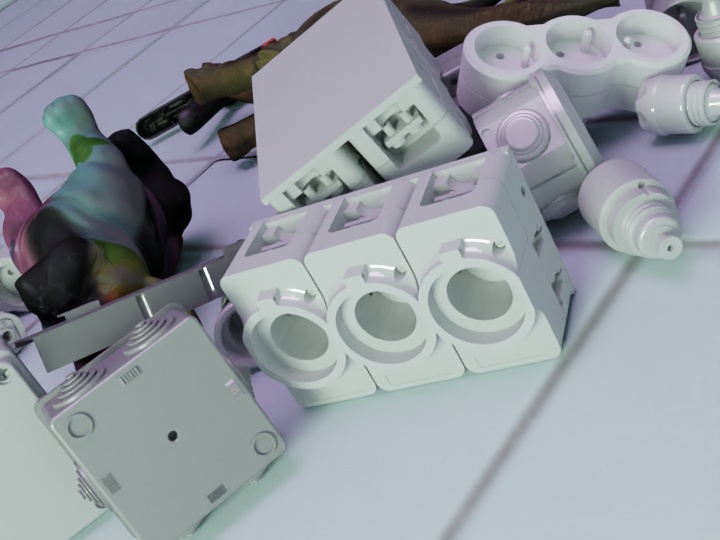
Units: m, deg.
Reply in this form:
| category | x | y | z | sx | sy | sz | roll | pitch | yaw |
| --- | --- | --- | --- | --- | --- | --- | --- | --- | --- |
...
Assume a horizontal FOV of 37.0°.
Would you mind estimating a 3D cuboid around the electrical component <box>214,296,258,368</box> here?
| category | x | y | z | sx | sy | sz | roll | pitch | yaw |
| --- | --- | --- | --- | --- | --- | --- | --- | --- | --- |
| electrical component | -0.066 | 0.026 | 0.649 | 0.044 | 0.044 | 0.065 | -28 | 22 | 3 |

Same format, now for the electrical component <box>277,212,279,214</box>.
| category | x | y | z | sx | sy | sz | roll | pitch | yaw |
| --- | --- | --- | --- | --- | --- | --- | --- | --- | --- |
| electrical component | -0.038 | -0.033 | 0.720 | 0.040 | 0.040 | 0.078 | -10 | 33 | 34 |

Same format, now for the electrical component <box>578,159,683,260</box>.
| category | x | y | z | sx | sy | sz | roll | pitch | yaw |
| --- | --- | --- | --- | --- | --- | --- | --- | --- | --- |
| electrical component | 0.138 | -0.027 | 0.534 | 0.040 | 0.040 | 0.078 | -28 | 27 | 4 |

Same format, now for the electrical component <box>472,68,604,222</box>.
| category | x | y | z | sx | sy | sz | roll | pitch | yaw |
| --- | --- | --- | --- | --- | --- | --- | --- | --- | --- |
| electrical component | 0.102 | -0.067 | 0.598 | 0.051 | 0.080 | 0.080 | -29 | 26 | 13 |

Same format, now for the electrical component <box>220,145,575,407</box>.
| category | x | y | z | sx | sy | sz | roll | pitch | yaw |
| --- | --- | --- | --- | --- | --- | --- | --- | --- | --- |
| electrical component | 0.018 | 0.010 | 0.536 | 0.150 | 0.089 | 0.061 | -15 | 30 | 28 |

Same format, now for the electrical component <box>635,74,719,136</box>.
| category | x | y | z | sx | sy | sz | roll | pitch | yaw |
| --- | --- | --- | --- | --- | --- | --- | --- | --- | --- |
| electrical component | 0.189 | -0.094 | 0.607 | 0.061 | 0.035 | 0.035 | 5 | 42 | 45 |

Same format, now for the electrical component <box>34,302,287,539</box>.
| category | x | y | z | sx | sy | sz | roll | pitch | yaw |
| --- | --- | --- | --- | --- | --- | --- | --- | --- | --- |
| electrical component | -0.096 | 0.077 | 0.526 | 0.100 | 0.099 | 0.048 | -38 | 15 | -15 |

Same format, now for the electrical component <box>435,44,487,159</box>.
| category | x | y | z | sx | sy | sz | roll | pitch | yaw |
| --- | --- | --- | --- | --- | --- | --- | --- | --- | --- |
| electrical component | 0.071 | -0.101 | 0.703 | 0.047 | 0.065 | 0.076 | -29 | 27 | 2 |

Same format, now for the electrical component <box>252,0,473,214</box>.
| category | x | y | z | sx | sy | sz | roll | pitch | yaw |
| --- | --- | --- | --- | --- | --- | --- | --- | --- | --- |
| electrical component | -0.003 | -0.095 | 0.646 | 0.105 | 0.060 | 0.186 | -37 | 28 | 14 |

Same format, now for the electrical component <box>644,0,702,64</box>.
| category | x | y | z | sx | sy | sz | roll | pitch | yaw |
| --- | --- | --- | --- | --- | --- | --- | --- | --- | --- |
| electrical component | 0.228 | -0.176 | 0.702 | 0.079 | 0.043 | 0.077 | -19 | 29 | 21 |

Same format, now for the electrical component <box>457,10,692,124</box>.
| category | x | y | z | sx | sy | sz | roll | pitch | yaw |
| --- | --- | --- | --- | --- | --- | --- | --- | --- | --- |
| electrical component | 0.128 | -0.112 | 0.662 | 0.138 | 0.073 | 0.052 | -6 | 54 | -7 |

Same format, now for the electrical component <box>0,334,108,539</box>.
| category | x | y | z | sx | sy | sz | roll | pitch | yaw |
| --- | --- | --- | --- | --- | --- | --- | --- | --- | --- |
| electrical component | -0.203 | 0.107 | 0.567 | 0.109 | 0.108 | 0.056 | -37 | 25 | -14 |

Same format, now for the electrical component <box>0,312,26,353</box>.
| category | x | y | z | sx | sy | sz | roll | pitch | yaw |
| --- | --- | --- | --- | --- | --- | --- | --- | --- | --- |
| electrical component | -0.289 | 0.048 | 0.832 | 0.065 | 0.044 | 0.044 | 6 | 43 | 43 |

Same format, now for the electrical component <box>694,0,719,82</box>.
| category | x | y | z | sx | sy | sz | roll | pitch | yaw |
| --- | --- | --- | --- | --- | --- | --- | --- | --- | --- |
| electrical component | 0.214 | -0.143 | 0.636 | 0.035 | 0.061 | 0.035 | -23 | 27 | 13 |

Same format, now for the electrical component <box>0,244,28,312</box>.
| category | x | y | z | sx | sy | sz | roll | pitch | yaw |
| --- | --- | --- | --- | --- | --- | --- | --- | --- | --- |
| electrical component | -0.275 | -0.006 | 0.896 | 0.138 | 0.052 | 0.073 | -22 | 27 | 14 |
